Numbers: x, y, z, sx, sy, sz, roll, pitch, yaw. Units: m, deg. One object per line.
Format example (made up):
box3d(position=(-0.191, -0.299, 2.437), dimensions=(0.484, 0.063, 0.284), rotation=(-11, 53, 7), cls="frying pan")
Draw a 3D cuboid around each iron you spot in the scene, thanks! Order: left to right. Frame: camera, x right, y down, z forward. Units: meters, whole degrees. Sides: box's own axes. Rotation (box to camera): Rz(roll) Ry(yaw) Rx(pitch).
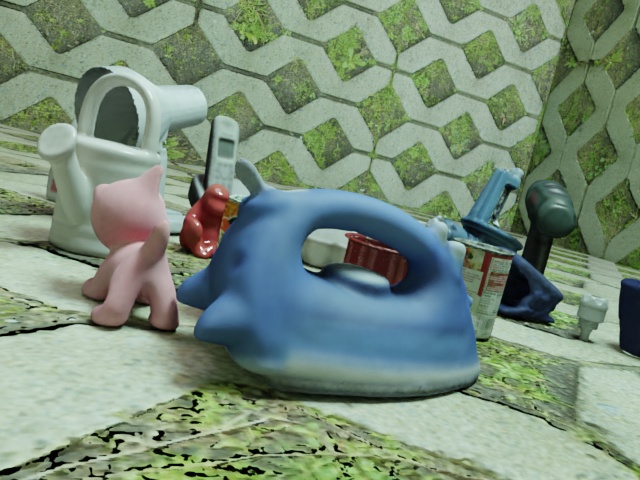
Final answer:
box3d(position=(0.033, 0.031, 0.432), dimensions=(0.259, 0.141, 0.118), rotation=(10, 9, -25), cls="iron")

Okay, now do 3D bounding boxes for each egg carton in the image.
box3d(position=(0.008, 0.003, 0.858), dimensions=(0.150, 0.069, 0.107), rotation=(14, 8, 8), cls="egg carton")

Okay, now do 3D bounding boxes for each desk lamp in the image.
box3d(position=(-0.237, -0.121, 0.796), dimensions=(0.117, 0.213, 0.204), rotation=(17, 9, 26), cls="desk lamp")

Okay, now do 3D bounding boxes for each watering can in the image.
box3d(position=(-0.226, -0.083, 0.618), dimensions=(0.101, 0.194, 0.172), rotation=(12, 8, -7), cls="watering can")

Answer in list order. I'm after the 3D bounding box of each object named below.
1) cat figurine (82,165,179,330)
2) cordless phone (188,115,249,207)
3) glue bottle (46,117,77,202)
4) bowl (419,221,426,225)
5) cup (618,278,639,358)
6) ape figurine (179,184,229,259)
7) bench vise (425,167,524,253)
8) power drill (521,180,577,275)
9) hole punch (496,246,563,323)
box3d(position=(-0.147, -0.003, 0.459), dimensions=(0.067, 0.118, 0.127), rotation=(8, 9, -34), cls="cat figurine")
box3d(position=(-0.142, -0.108, 0.968), dimensions=(0.093, 0.185, 0.148), rotation=(19, 10, 37), cls="cordless phone")
box3d(position=(-0.357, -0.136, 0.851), dimensions=(0.078, 0.173, 0.037), rotation=(15, 8, 16), cls="glue bottle")
box3d(position=(0.204, 0.004, 1.162), dimensions=(0.167, 0.075, 0.167), rotation=(13, 8, -2), cls="bowl")
box3d(position=(0.437, 0.109, 0.733), dimensions=(0.117, 0.095, 0.092), rotation=(20, 10, 39), cls="cup")
box3d(position=(-0.141, -0.027, 0.739), dimensions=(0.078, 0.092, 0.076), rotation=(8, 9, -33), cls="ape figurine")
box3d(position=(0.290, -0.030, 1.013), dimensions=(0.121, 0.220, 0.208), rotation=(20, 11, 42), cls="bench vise")
box3d(position=(0.354, 0.002, 0.941), dimensions=(0.075, 0.208, 0.230), rotation=(14, 8, 8), cls="power drill")
box3d(position=(0.290, 0.062, 0.834), dimensions=(0.101, 0.091, 0.108), rotation=(11, 8, -16), cls="hole punch")
